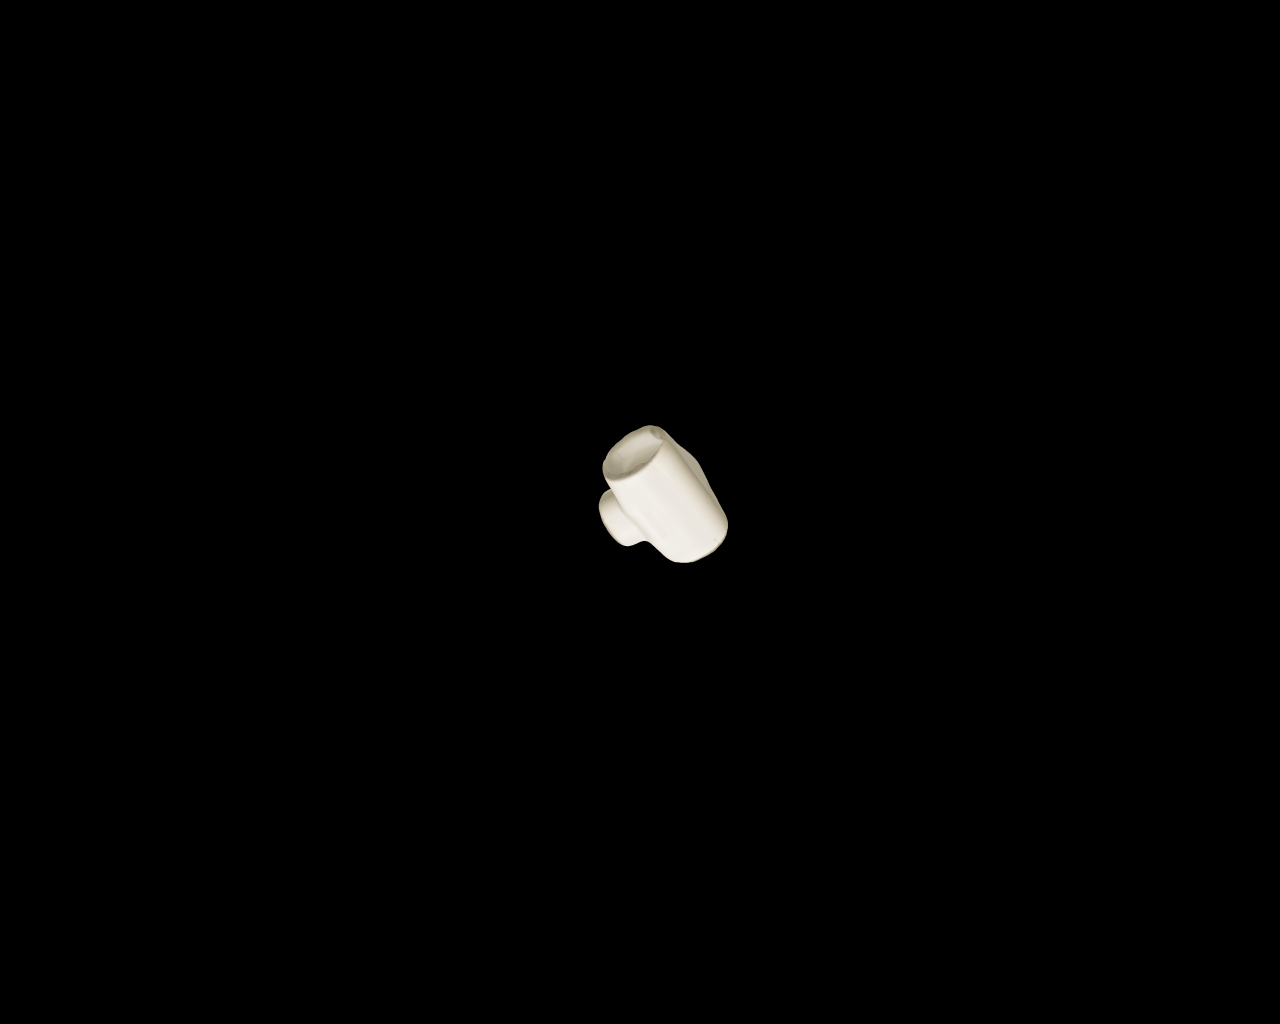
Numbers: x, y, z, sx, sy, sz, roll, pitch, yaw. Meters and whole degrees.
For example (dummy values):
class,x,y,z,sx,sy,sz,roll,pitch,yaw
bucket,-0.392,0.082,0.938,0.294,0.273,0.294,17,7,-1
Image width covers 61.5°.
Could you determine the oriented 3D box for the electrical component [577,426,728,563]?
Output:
class,x,y,z,sx,sy,sz,roll,pitch,yaw
electrical component,0.001,-0.003,0.650,0.079,0.043,0.077,-25,-54,20
